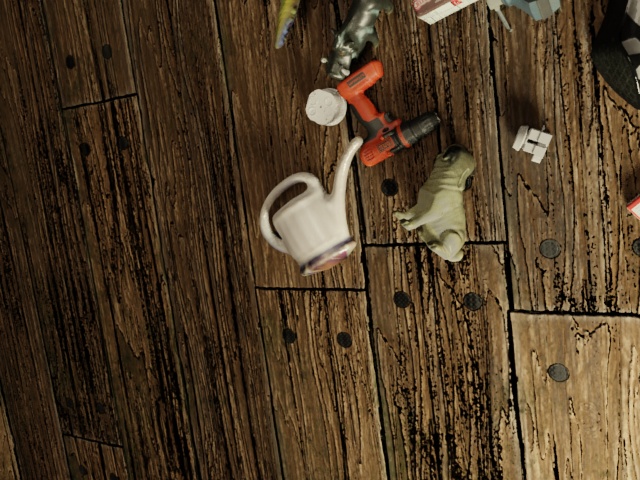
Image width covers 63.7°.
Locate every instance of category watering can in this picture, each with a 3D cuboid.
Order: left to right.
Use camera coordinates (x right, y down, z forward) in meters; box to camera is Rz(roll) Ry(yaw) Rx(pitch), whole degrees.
[{"bbox_3d":[0.003,-0.057,1.127,0.343,0.105,0.225,-33,85,34],"label":"watering can"}]

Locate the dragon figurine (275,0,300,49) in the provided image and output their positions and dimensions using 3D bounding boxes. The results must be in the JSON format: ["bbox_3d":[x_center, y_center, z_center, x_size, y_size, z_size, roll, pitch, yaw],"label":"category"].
[{"bbox_3d":[-0.046,-0.632,1.070,0.404,0.122,0.247,-51,59,24],"label":"dragon figurine"}]
